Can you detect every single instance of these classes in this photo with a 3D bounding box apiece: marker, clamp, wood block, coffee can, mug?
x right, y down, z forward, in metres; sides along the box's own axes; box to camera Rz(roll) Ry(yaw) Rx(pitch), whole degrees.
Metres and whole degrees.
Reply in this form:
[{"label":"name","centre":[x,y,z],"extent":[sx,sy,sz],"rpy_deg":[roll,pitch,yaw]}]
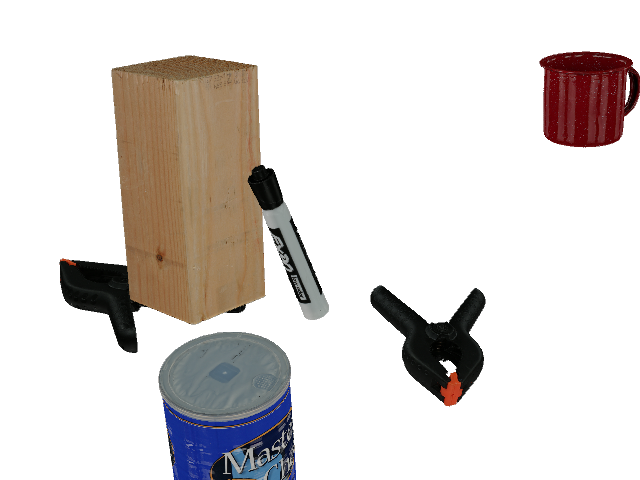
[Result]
[{"label":"marker","centre":[-0.021,0.002,0.720],"extent":[0.020,0.121,0.020],"rpy_deg":[-16,31,9]},{"label":"clamp","centre":[-0.206,0.060,1.105],"extent":[0.210,0.036,0.164],"rpy_deg":[14,20,29]},{"label":"wood block","centre":[-0.111,-0.047,0.914],"extent":[0.091,0.206,0.090],"rpy_deg":[17,26,40]},{"label":"coffee can","centre":[-0.072,0.160,0.862],"extent":[0.103,0.140,0.103],"rpy_deg":[-2,32,1]},{"label":"mug","centre":[0.284,-0.149,1.113],"extent":[0.117,0.081,0.093],"rpy_deg":[-14,24,-25]},{"label":"clamp","centre":[0.127,0.097,1.064],"extent":[0.120,0.039,0.171],"rpy_deg":[-8,37,-10]}]
